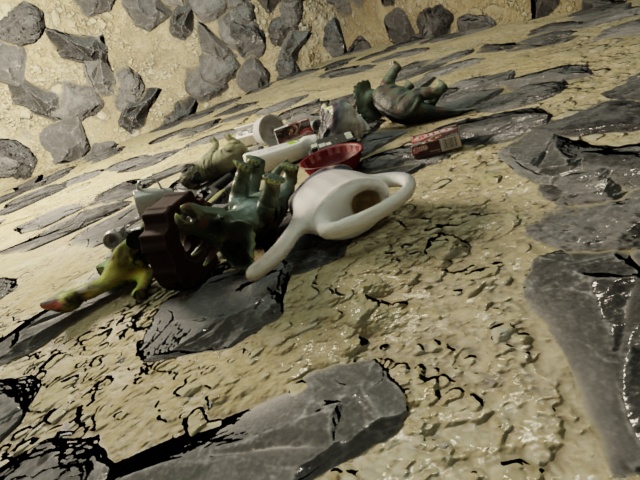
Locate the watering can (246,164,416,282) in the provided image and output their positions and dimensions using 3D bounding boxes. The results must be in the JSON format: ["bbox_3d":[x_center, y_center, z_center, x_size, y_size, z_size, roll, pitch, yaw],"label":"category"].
[{"bbox_3d":[0.003,-0.046,0.922,0.350,0.102,0.226,-27,23,-14],"label":"watering can"}]

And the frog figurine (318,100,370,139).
[{"bbox_3d":[0.085,-0.335,1.490,0.159,0.140,0.120,6,-28,-25],"label":"frog figurine"}]

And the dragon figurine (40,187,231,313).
[{"bbox_3d":[-0.370,0.018,1.052,0.241,0.120,0.418,-10,25,39],"label":"dragon figurine"}]
